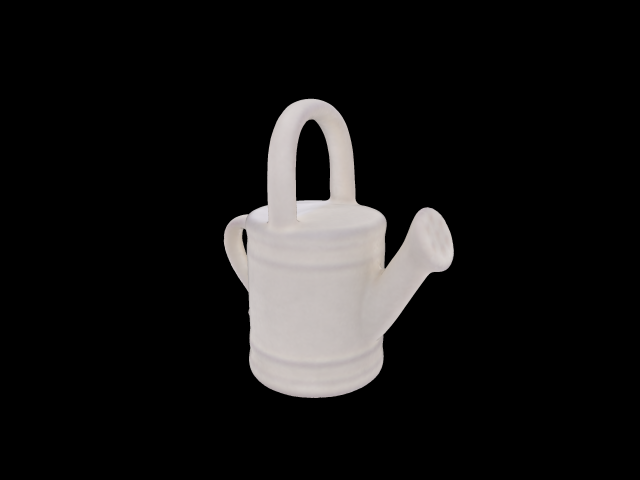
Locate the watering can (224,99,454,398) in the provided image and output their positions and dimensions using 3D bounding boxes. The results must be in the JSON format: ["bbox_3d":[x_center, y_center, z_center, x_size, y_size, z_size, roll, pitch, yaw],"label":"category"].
[{"bbox_3d":[0.005,0.001,0.402,0.172,0.194,0.101,3,16,10],"label":"watering can"}]
